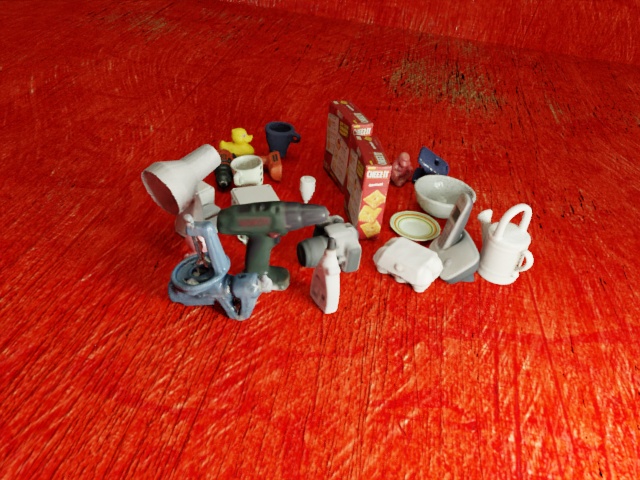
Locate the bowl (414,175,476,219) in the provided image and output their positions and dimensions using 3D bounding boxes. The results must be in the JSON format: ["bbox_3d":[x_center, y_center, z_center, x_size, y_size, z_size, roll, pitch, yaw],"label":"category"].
[{"bbox_3d":[0.333,-0.107,1.562,0.167,0.075,0.167,5,36,-3],"label":"bowl"}]

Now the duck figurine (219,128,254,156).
[{"bbox_3d":[-0.247,-0.292,1.704,0.104,0.086,0.077,2,36,-8],"label":"duck figurine"}]

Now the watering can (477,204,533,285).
[{"bbox_3d":[0.430,-0.004,1.336,0.172,0.194,0.101,31,42,29],"label":"watering can"}]

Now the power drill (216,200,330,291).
[{"bbox_3d":[-0.103,0.004,1.217,0.229,0.208,0.075,5,36,-3],"label":"power drill"}]

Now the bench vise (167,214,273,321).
[{"bbox_3d":[-0.199,0.046,1.133,0.207,0.220,0.121,-1,36,-10],"label":"bench vise"}]

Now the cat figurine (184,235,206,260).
[{"bbox_3d":[-0.268,0.019,1.245,0.067,0.118,0.128,11,36,6],"label":"cat figurine"}]

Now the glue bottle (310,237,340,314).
[{"bbox_3d":[0.016,0.066,1.183,0.037,0.173,0.078,-14,41,-26],"label":"glue bottle"}]

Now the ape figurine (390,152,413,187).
[{"bbox_3d":[0.239,-0.213,1.677,0.078,0.092,0.076,-5,38,-17],"label":"ape figurine"}]

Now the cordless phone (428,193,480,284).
[{"bbox_3d":[0.322,-0.004,1.324,0.094,0.185,0.147,-1,37,-11],"label":"cordless phone"}]

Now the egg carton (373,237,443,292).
[{"bbox_3d":[0.202,0.054,1.321,0.150,0.069,0.107,27,40,25],"label":"egg carton"}]

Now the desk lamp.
[{"bbox_3d":[-0.301,-0.108,1.331,0.117,0.213,0.204,29,41,27],"label":"desk lamp"}]

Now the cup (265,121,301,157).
[{"bbox_3d":[-0.111,-0.295,1.724,0.117,0.095,0.092,21,38,19],"label":"cup"}]

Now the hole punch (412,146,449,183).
[{"bbox_3d":[0.333,-0.218,1.702,0.101,0.091,0.109,14,36,9],"label":"hole punch"}]

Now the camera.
[{"bbox_3d":[0.012,0.005,1.329,0.137,0.101,0.142,-11,39,-23],"label":"camera"}]
